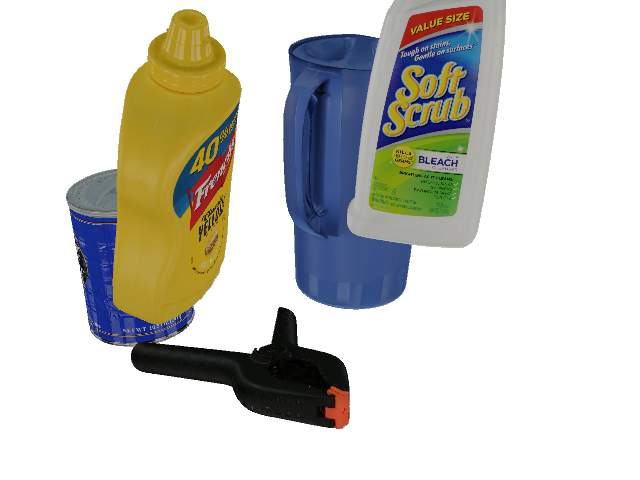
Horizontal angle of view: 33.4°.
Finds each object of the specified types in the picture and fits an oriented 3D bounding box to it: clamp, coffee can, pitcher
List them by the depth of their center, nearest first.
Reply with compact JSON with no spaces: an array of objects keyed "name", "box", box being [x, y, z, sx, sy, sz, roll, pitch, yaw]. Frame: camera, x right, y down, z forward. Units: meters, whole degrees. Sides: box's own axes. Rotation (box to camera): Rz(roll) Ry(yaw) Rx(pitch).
[{"name":"clamp","box":[-0.037,0.104,0.895,0.164,0.036,0.210,-17,22,-40]},{"name":"pitcher","box":[0.027,-0.060,0.982,0.149,0.243,0.145,-3,24,-12]},{"name":"coffee can","box":[-0.178,0.014,1.009,0.103,0.140,0.103,-3,26,1]}]

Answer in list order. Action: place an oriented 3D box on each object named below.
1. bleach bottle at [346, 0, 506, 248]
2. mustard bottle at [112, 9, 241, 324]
[{"name":"bleach bottle","box":[0.076,-0.122,0.751,0.102,0.251,0.068,8,26,11]},{"name":"mustard bottle","box":[-0.081,-0.046,0.609,0.058,0.192,0.096,23,45,12]}]
